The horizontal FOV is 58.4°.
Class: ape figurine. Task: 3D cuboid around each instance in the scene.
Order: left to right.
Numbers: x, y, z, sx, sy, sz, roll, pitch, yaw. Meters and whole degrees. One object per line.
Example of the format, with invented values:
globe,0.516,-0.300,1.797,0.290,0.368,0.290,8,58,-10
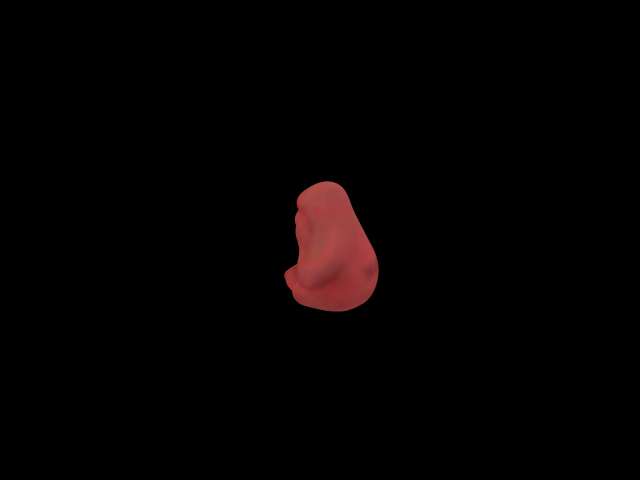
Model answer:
ape figurine,0.004,0.001,0.400,0.076,0.092,0.078,11,32,18
